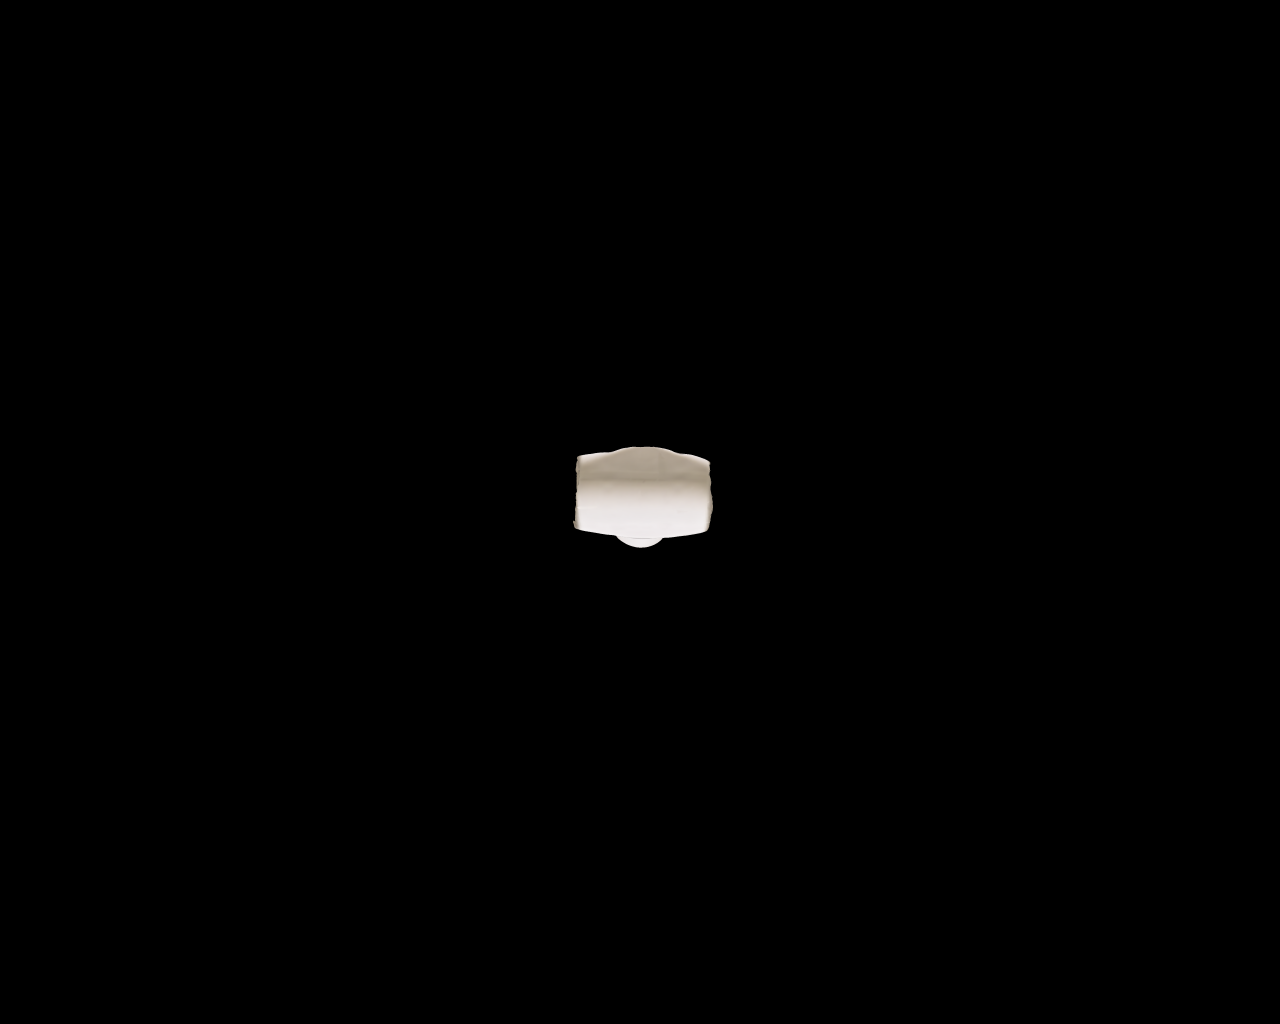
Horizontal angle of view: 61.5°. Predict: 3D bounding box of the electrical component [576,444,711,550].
[{"bbox_3d":[0.001,-0.003,0.650,0.077,0.044,0.079,1,-28,-2],"label":"electrical component"}]
